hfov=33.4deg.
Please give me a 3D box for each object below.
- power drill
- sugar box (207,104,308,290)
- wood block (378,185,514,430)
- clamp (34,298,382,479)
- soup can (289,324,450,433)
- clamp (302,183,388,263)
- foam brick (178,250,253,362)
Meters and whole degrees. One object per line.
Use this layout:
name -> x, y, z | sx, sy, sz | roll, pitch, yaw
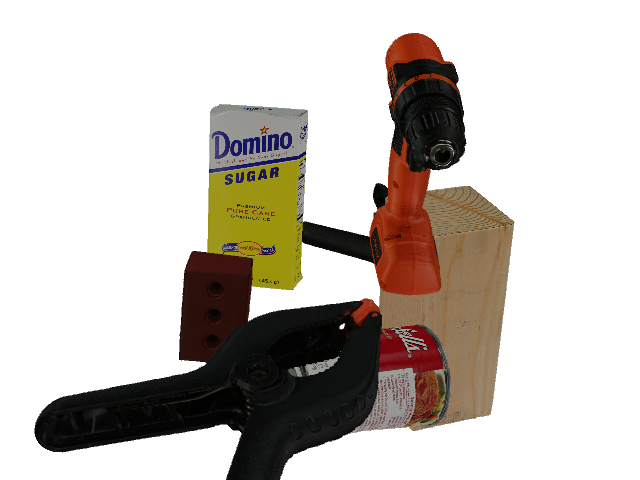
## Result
power drill -> 0.078, -0.052, 0.854 | 0.057, 0.188, 0.184 | 3, 33, -3
sugar box -> -0.063, -0.043, 1.059 | 0.093, 0.176, 0.048 | 4, 17, 10
wood block -> 0.113, 0.063, 1.007 | 0.090, 0.206, 0.091 | -8, 28, -19
clamp -> -0.025, 0.080, 0.475 | 0.171, 0.039, 0.120 | -25, 49, -30
soup can -> 0.024, 0.093, 0.696 | 0.102, 0.068, 0.069 | -4, 2, -23
clamp -> 0.084, 0.015, 1.246 | 0.164, 0.036, 0.210 | -22, 52, -39
foam brick -> -0.084, 0.054, 0.866 | 0.053, 0.078, 0.051 | 5, 14, 0
